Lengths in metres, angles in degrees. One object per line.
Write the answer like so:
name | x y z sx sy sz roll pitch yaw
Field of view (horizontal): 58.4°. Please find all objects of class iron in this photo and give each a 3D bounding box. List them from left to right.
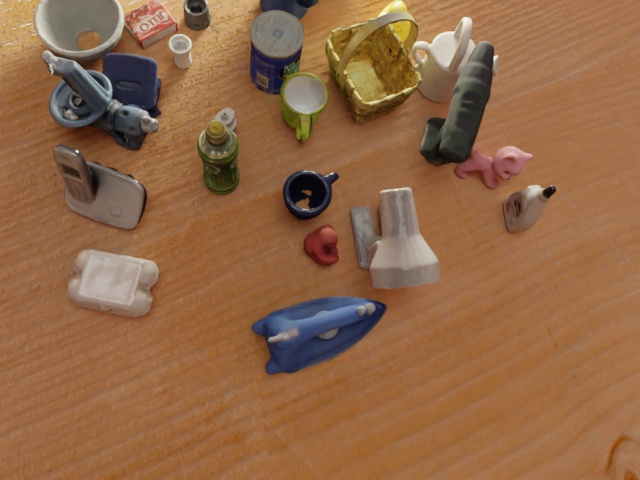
iron | 0.015 0.148 1.013 0.258 0.141 0.118 -18 77 -12

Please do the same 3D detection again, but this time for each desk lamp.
desk lamp | 0.129 0.003 1.031 0.118 0.213 0.203 -8 75 -9

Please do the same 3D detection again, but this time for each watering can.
watering can | 0.277 -0.373 1.167 0.173 0.194 0.101 -4 75 -9

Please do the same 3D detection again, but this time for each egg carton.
egg carton | -0.367 0.077 1.019 0.150 0.069 0.107 11 73 -4

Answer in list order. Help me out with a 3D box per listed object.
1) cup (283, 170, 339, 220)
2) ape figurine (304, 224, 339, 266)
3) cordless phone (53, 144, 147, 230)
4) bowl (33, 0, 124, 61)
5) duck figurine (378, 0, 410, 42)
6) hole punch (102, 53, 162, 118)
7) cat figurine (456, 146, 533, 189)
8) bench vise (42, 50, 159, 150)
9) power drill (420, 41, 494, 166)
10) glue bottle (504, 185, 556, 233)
cup | -0.018 -0.084 1.098 0.118 0.095 0.091 -35 81 -15
ape figurine | 0.010 0.004 1.078 0.076 0.092 0.078 20 73 -2
cordless phone | -0.386 -0.097 1.005 0.147 0.185 0.094 17 73 -2
bowl | -0.471 -0.419 1.141 0.167 0.074 0.167 2 74 -7
duck figurine | 0.164 -0.481 1.238 0.077 0.086 0.104 12 73 -4
hole punch | -0.365 -0.298 1.113 0.109 0.091 0.101 4 74 -6
cat figurine | 0.355 -0.159 1.157 0.128 0.117 0.067 18 73 -2
bench vise | -0.397 -0.261 1.031 0.207 0.219 0.121 2 74 -7
power drill | 0.268 -0.243 1.121 0.075 0.208 0.230 16 73 -3
glue bottle | 0.410 -0.071 1.111 0.037 0.173 0.078 -6 75 -9
